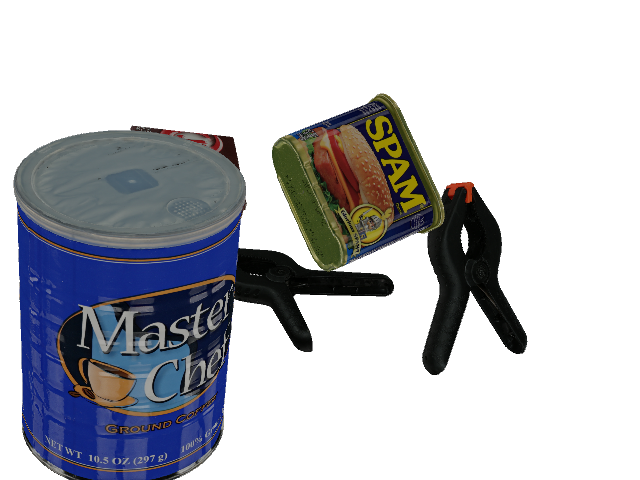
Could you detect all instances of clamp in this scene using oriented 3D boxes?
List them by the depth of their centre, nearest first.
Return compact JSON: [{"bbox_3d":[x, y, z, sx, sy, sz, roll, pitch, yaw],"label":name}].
[{"bbox_3d":[0.126,0.037,0.957,0.120,0.171,0.039,-20,7,-41],"label":"clamp"},{"bbox_3d":[-0.045,0.055,1.186,0.210,0.036,0.164,17,31,25],"label":"clamp"}]

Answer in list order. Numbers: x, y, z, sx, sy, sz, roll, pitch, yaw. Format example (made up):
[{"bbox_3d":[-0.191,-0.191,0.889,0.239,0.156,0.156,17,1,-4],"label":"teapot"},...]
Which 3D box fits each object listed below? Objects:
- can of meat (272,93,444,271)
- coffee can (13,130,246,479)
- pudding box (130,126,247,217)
[{"bbox_3d":[0.024,-0.039,0.736,0.083,0.102,0.058,-24,-2,-22],"label":"can of meat"},{"bbox_3d":[-0.092,0.032,0.512,0.102,0.140,0.103,6,30,-3],"label":"coffee can"},{"bbox_3d":[-0.113,-0.050,0.884,0.090,0.039,0.113,4,35,-14],"label":"pudding box"}]
